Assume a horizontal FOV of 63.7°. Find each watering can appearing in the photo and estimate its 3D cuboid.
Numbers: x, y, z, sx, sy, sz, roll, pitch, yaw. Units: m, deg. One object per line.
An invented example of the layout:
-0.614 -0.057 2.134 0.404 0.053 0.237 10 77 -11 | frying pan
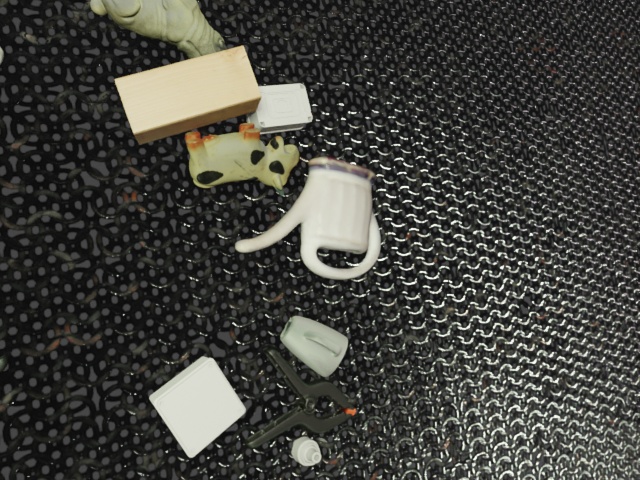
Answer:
0.003 -0.047 0.930 0.346 0.103 0.226 14 77 -45 | watering can

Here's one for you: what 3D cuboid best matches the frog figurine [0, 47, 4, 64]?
-0.509 -0.236 0.723 0.140 0.123 0.156 -47 142 -33 | frog figurine
